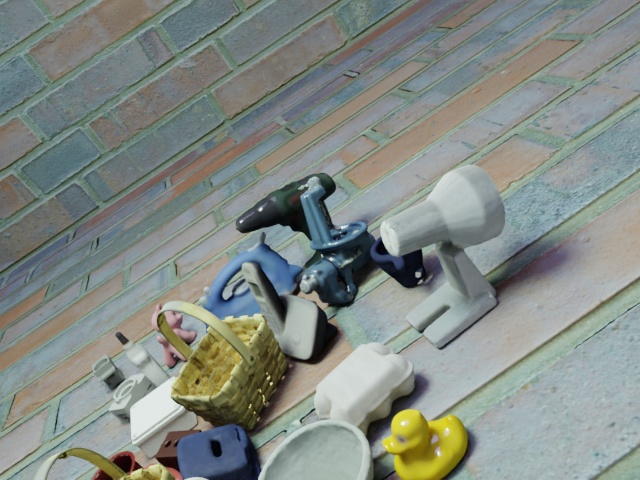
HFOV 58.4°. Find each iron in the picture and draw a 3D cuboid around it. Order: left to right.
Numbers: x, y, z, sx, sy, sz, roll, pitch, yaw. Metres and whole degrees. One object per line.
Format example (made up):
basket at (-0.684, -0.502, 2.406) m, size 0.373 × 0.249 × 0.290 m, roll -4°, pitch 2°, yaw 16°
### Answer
iron at (-0.169, 0.106, 1.213) m, size 0.259 × 0.142 × 0.118 m, roll -41°, pitch 28°, yaw -16°

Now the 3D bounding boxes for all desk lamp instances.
desk lamp at (0.195, 0.019, 0.876) m, size 0.203 × 0.214 × 0.117 m, roll -37°, pitch 27°, yaw -8°

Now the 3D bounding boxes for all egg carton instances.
egg carton at (0.065, 0.220, 0.842) m, size 0.150 × 0.069 × 0.107 m, roll -41°, pitch 27°, yaw -15°

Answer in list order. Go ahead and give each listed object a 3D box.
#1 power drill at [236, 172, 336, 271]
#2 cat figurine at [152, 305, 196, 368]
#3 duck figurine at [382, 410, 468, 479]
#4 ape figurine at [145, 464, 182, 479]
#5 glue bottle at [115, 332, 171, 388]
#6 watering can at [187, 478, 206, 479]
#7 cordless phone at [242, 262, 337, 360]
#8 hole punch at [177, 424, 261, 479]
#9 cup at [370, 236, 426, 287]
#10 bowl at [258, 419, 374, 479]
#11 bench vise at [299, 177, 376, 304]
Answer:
power drill at (-0.041, -0.027, 1.221) m, size 0.230 × 0.209 × 0.075 m, roll -41°, pitch 28°, yaw -16°
cat figurine at (-0.336, 0.199, 1.268) m, size 0.067 × 0.118 × 0.127 m, roll -28°, pitch 27°, yaw 9°
duck figurine at (0.126, 0.245, 0.713) m, size 0.104 × 0.086 × 0.077 m, roll -33°, pitch 26°, yaw 1°
ape figurine at (-0.240, 0.381, 0.881) m, size 0.077 × 0.092 × 0.076 m, roll -25°, pitch 27°, yaw 15°
glue bottle at (-0.348, 0.245, 1.141) m, size 0.037 × 0.173 × 0.077 m, roll -44°, pitch 28°, yaw -20°
watering can at (-0.129, 0.360, 0.678) m, size 0.172 × 0.194 × 0.101 m, roll -18°, pitch 30°, yaw 28°
cordless phone at (-0.067, 0.121, 1.026) m, size 0.147 × 0.185 × 0.094 m, roll 3°, pitch 44°, yaw 50°
hole punch at (-0.155, 0.331, 0.872) m, size 0.101 × 0.091 × 0.108 m, roll -36°, pitch 26°, yaw -5°
cup at (0.151, 0.044, 1.017) m, size 0.091 × 0.095 × 0.117 m, roll -27°, pitch 27°, yaw 12°
bowl at (0.004, 0.320, 0.733) m, size 0.167 × 0.075 × 0.167 m, roll -26°, pitch 27°, yaw 15°
bench vise at (0.020, 0.001, 1.094) m, size 0.121 × 0.220 × 0.207 m, roll -18°, pitch 30°, yaw 27°
